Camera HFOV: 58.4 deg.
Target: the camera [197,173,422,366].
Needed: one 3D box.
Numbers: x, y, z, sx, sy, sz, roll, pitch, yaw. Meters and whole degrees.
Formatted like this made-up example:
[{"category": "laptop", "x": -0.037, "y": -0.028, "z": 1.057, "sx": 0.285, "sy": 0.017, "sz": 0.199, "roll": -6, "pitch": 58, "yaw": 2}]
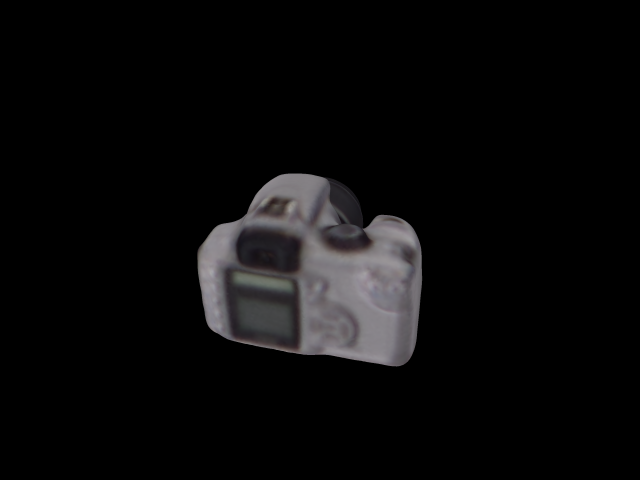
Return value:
[{"category": "camera", "x": 0.004, "y": 0.001, "z": 0.400, "sx": 0.143, "sy": 0.101, "sz": 0.137, "roll": 8, "pitch": 31, "yaw": 13}]
